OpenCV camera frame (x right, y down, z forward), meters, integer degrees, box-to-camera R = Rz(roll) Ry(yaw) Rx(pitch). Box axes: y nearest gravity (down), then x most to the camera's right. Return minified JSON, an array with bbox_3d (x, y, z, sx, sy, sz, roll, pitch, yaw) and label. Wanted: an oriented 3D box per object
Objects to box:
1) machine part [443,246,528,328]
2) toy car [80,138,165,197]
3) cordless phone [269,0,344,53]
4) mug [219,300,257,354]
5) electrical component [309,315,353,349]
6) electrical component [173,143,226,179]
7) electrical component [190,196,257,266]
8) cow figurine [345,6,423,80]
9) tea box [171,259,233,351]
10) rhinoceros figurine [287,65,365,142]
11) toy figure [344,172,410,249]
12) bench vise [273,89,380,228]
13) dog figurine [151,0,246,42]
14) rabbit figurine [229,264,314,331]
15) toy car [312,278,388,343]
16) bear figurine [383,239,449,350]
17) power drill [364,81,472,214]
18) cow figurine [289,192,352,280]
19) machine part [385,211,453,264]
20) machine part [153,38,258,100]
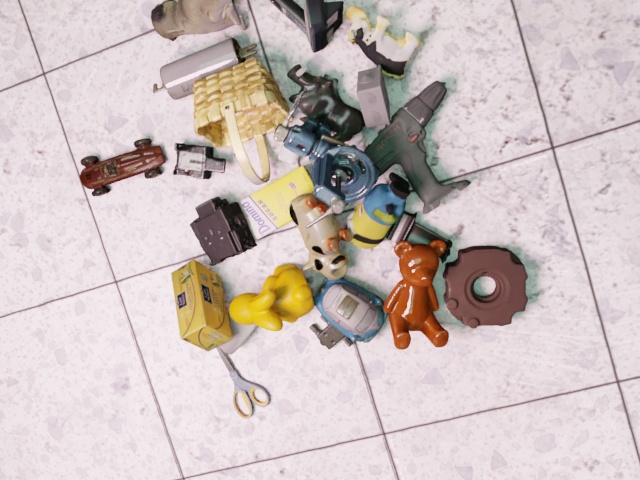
[{"bbox_3d":[0.338,0.095,1.098,0.179,0.056,0.179,1,96,8],"label":"machine part"},{"bbox_3d":[-0.443,-0.161,1.193,0.202,0.053,0.089,-15,91,12],"label":"toy car"},{"bbox_3d":[-0.048,-0.461,1.042,0.184,0.146,0.088,39,93,0],"label":"cordless phone"},{"bbox_3d":[-0.189,0.178,1.187,0.107,0.080,0.109,-40,77,1],"label":"mug"},{"bbox_3d":[0.026,0.208,1.179,0.094,0.021,0.063,44,101,1],"label":"electrical component"},{"bbox_3d":[-0.256,-0.169,1.163,0.119,0.048,0.074,5,98,8],"label":"electrical component"},{"bbox_3d":[-0.212,-0.023,1.149,0.115,0.058,0.134,-24,94,37],"label":"electrical component"},{"bbox_3d":[0.111,-0.392,1.070,0.167,0.068,0.098,31,106,5],"label":"cow figurine"},{"bbox_3d":[-0.251,0.137,1.135,0.068,0.098,0.170,-29,54,12],"label":"tea box"},{"bbox_3d":[0.006,-0.277,1.095,0.190,0.073,0.112,40,103,2],"label":"rhinoceros figurine"},{"bbox_3d":[0.116,-0.050,1.071,0.089,0.082,0.180,44,131,1],"label":"toy figure"},{"bbox_3d":[0.013,-0.133,0.978,0.223,0.241,0.129,35,121,-22],"label":"bench vise"},{"bbox_3d":[-0.260,-0.461,1.070,0.191,0.172,0.121,-13,84,3],"label":"dog figurine"},{"bbox_3d":[-0.102,0.135,1.110,0.173,0.162,0.121,-14,103,-6],"label":"rabbit figurine"},{"bbox_3d":[0.064,0.140,1.116,0.162,0.103,0.109,36,86,4],"label":"toy car"},{"bbox_3d":[0.200,0.103,1.070,0.120,0.132,0.195,1,120,-13],"label":"bear figurine"},{"bbox_3d":[0.210,-0.171,1.074,0.232,0.086,0.207,-38,94,13],"label":"power drill"},{"bbox_3d":[-0.002,-0.003,1.095,0.127,0.085,0.194,-9,112,49],"label":"cow figurine"},{"bbox_3d":[0.209,-0.006,1.116,0.139,0.039,0.084,29,96,6],"label":"machine part"},{"bbox_3d":[-0.242,-0.355,1.122,0.243,0.079,0.079,-18,94,10],"label":"machine part"}]
